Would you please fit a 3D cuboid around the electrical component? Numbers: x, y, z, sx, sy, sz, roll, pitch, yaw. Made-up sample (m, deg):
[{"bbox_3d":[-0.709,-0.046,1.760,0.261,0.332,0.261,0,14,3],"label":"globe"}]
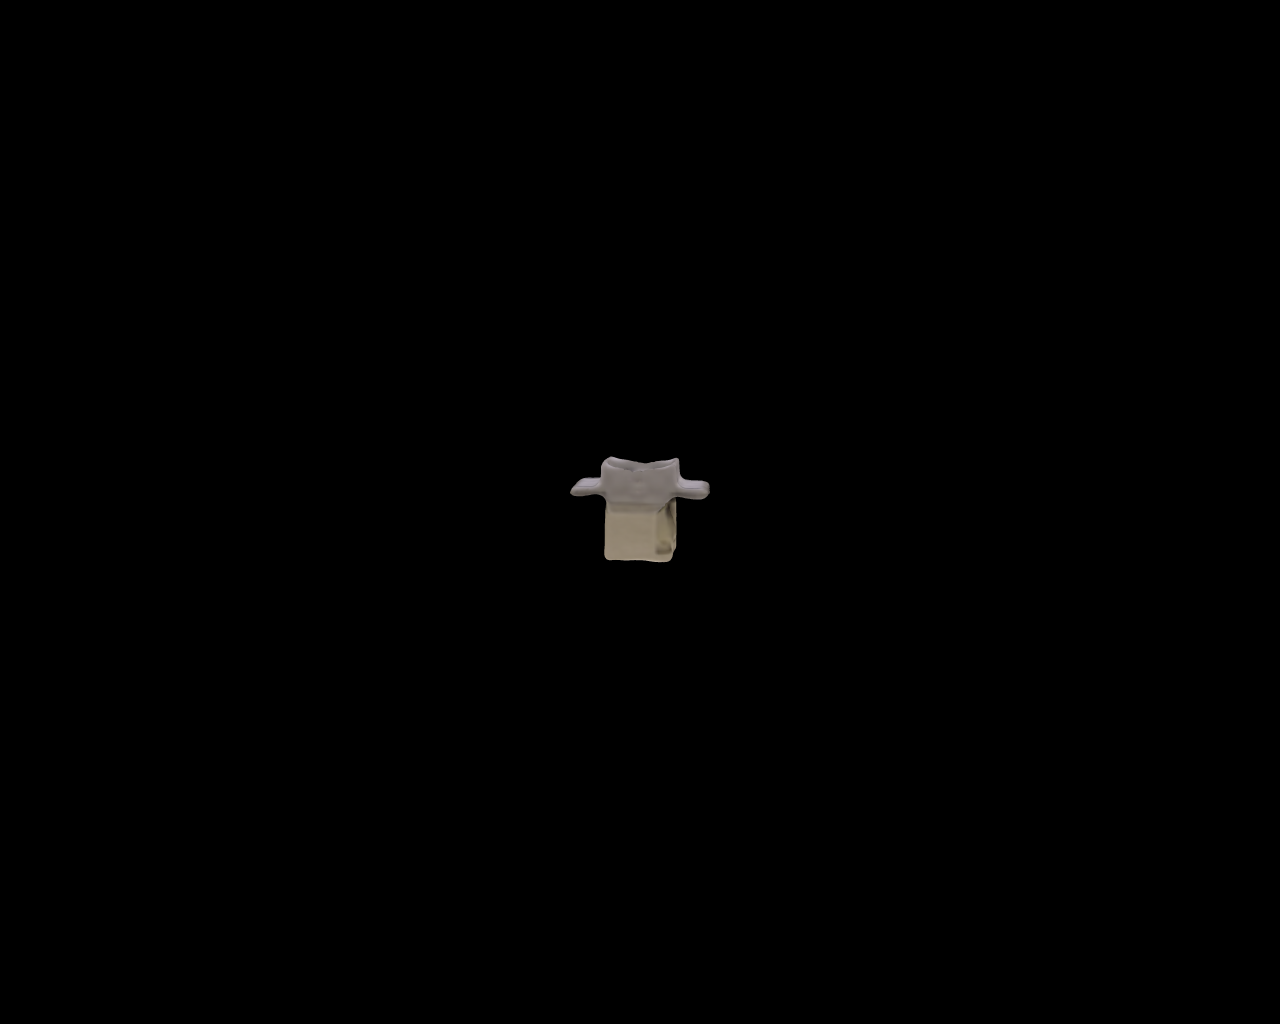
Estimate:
[{"bbox_3d":[0.001,-0.003,0.650,0.081,0.063,0.042,1,11,7],"label":"electrical component"}]
